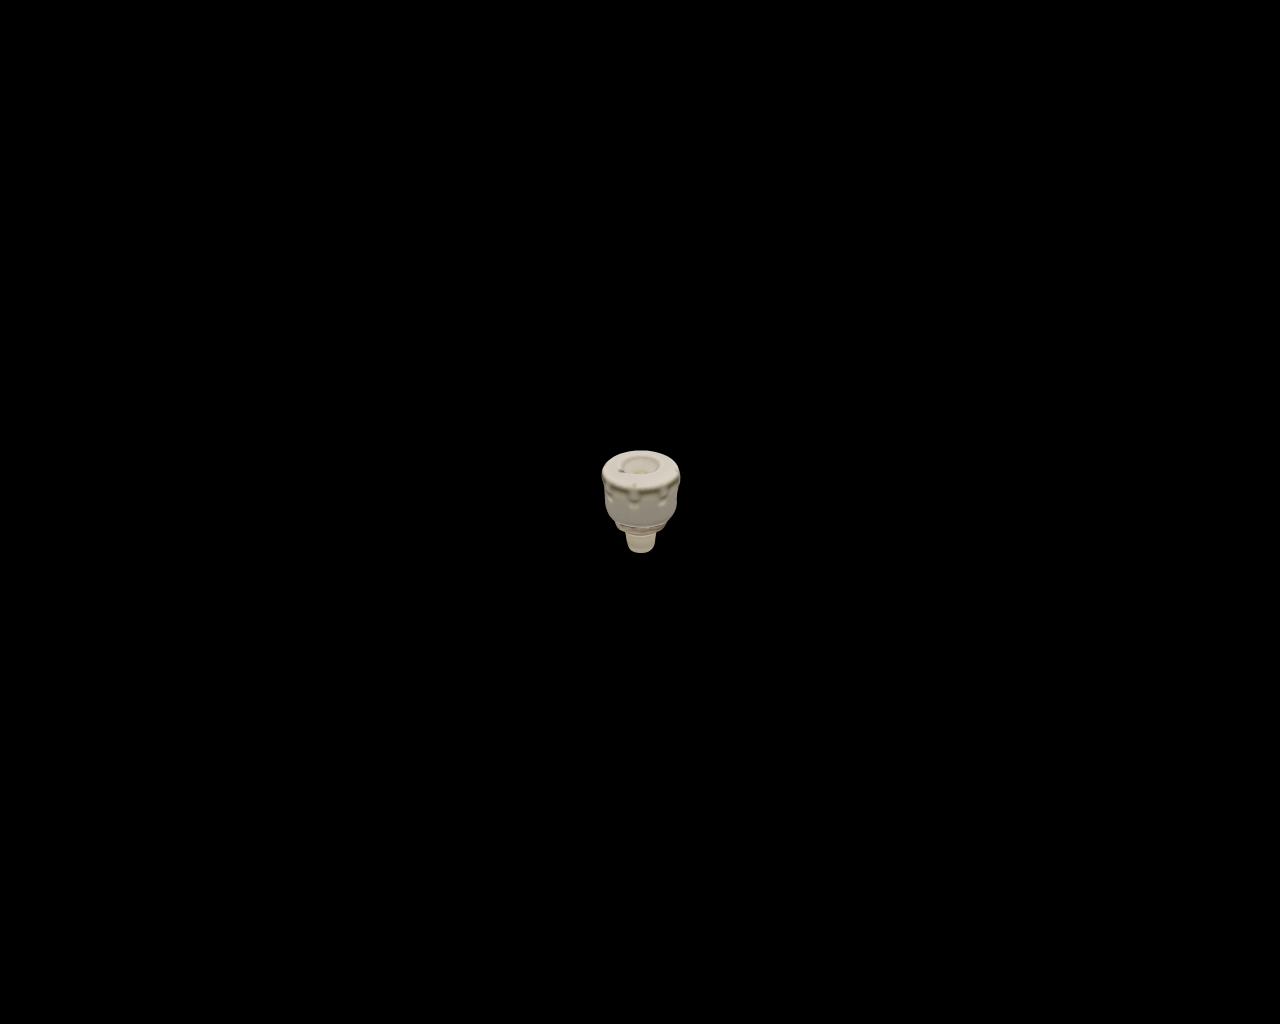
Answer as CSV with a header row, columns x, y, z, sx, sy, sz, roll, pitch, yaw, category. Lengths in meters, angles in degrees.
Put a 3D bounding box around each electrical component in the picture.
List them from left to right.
x,y,z,sx,sy,sz,roll,pitch,yaw,category
0.001,-0.003,0.650,0.048,0.062,0.048,0,31,0,electrical component
